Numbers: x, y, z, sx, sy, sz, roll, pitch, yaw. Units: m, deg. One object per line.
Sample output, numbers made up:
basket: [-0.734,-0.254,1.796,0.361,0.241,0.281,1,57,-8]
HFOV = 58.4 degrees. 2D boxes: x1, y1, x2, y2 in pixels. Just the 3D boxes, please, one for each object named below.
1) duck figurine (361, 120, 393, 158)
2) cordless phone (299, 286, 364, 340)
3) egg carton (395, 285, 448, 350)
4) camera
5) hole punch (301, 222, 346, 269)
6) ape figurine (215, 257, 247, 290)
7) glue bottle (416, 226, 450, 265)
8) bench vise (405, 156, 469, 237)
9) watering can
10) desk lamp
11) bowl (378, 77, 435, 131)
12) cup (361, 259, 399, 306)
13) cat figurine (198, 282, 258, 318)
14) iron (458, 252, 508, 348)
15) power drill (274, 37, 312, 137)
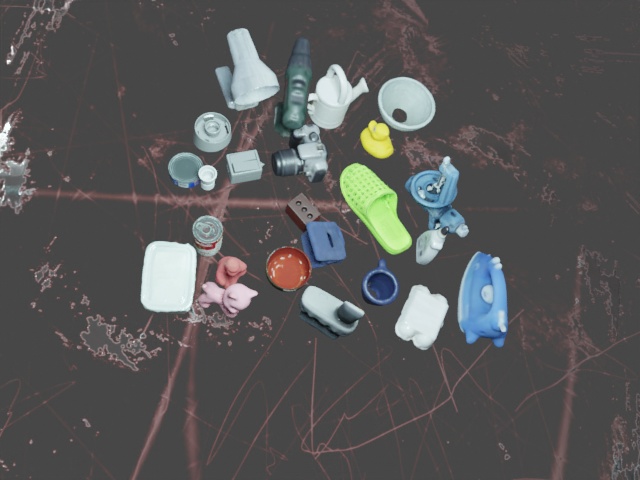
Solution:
duck figurine: [0.163,-0.279,1.561,0.078,0.086,0.104,-37,81,-21]
cordless phone: [0.031,0.153,1.319,0.147,0.185,0.094,29,67,-1]
egg carton: [0.252,0.191,1.416,0.107,0.069,0.150,27,67,-1]
camera: [-0.057,-0.224,1.484,0.137,0.100,0.143,-11,73,-16]
hole punch: [0.013,0.005,1.421,0.101,0.091,0.108,-12,73,-16]
ape figurine: [-0.209,0.069,1.348,0.078,0.092,0.076,-13,73,-16]
glue bottle: [0.286,0.002,1.437,0.037,0.173,0.078,10,68,-8]
bench vise: [0.325,-0.115,1.463,0.207,0.219,0.122,39,67,4]
watering can: [0.042,-0.390,1.516,0.173,0.194,0.101,-38,81,-22]
desk lamp: [-0.194,-0.420,1.465,0.118,0.213,0.203,-19,75,-18]
bowl: [0.235,-0.370,1.616,0.167,0.074,0.167,4,69,-11]
cup: [0.139,0.112,1.407,0.092,0.095,0.118,9,69,-9]
cat figurine: [-0.212,0.128,1.312,0.128,0.117,0.067,19,67,-4]
iron: [0.426,0.131,1.437,0.119,0.141,0.258,8,69,-9]
power drill: [-0.068,-0.371,1.477,0.076,0.208,0.229,6,69,-10]
